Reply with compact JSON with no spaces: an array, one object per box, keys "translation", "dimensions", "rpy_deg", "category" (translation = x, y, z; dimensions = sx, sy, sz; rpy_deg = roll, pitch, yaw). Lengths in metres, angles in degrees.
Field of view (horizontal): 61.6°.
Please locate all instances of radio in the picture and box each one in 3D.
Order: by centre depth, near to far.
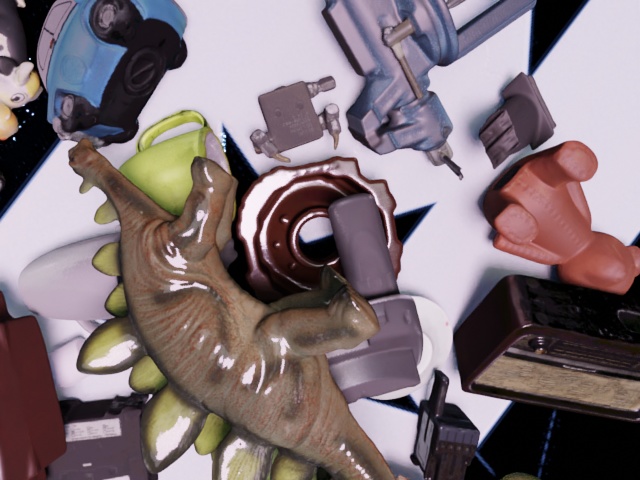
[{"translation":[0.273,0.117,0.569],"dimensions":[0.230,0.073,0.131],"rpy_deg":[11,134,-10],"category":"radio"}]

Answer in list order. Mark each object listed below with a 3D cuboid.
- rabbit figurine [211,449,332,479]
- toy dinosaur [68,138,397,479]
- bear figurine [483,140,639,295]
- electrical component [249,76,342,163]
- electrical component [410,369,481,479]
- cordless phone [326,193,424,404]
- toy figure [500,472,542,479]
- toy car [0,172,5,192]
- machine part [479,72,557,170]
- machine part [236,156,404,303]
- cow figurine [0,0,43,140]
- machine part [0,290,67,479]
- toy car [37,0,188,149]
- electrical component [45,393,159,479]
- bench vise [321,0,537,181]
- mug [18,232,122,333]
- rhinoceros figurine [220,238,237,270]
[{"translation":[-0.029,0.252,0.553],"dimensions":[0.159,0.121,0.170],"rpy_deg":[-8,81,-28],"category":"rabbit figurine"},{"translation":[-0.051,0.097,0.424],"dimensions":[0.471,0.105,0.198],"rpy_deg":[44,93,6],"category":"toy dinosaur"},{"translation":[0.266,0.003,0.562],"dimensions":[0.120,0.132,0.196],"rpy_deg":[-45,93,4],"category":"bear figurine"},{"translation":[-0.024,-0.121,0.551],"dimensions":[0.102,0.045,0.078],"rpy_deg":[-14,98,-6],"category":"electrical component"},{"translation":[0.138,0.205,0.590],"dimensions":[0.048,0.075,0.119],"rpy_deg":[11,91,-8],"category":"electrical component"},{"translation":[0.015,0.056,0.510],"dimensions":[0.147,0.089,0.184],"rpy_deg":[-15,92,-2],"category":"cordless phone"},{"translation":[0.208,0.352,0.609],"dimensions":[0.089,0.082,0.180],"rpy_deg":[37,92,-12],"category":"toy figure"},{"translation":[-0.386,-0.034,0.507],"dimensions":[0.202,0.053,0.089],"rpy_deg":[-41,78,-4],"category":"toy car"},{"translation":[0.206,-0.124,0.556],"dimensions":[0.139,0.039,0.084],"rpy_deg":[-39,107,-43],"category":"machine part"},{"translation":[-0.001,-0.002,0.560],"dimensions":[0.179,0.056,0.179],"rpy_deg":[-1,97,-8],"category":"machine part"},{"translation":[-0.305,-0.180,0.495],"dimensions":[0.098,0.068,0.167],"rpy_deg":[-32,97,-24],"category":"cow figurine"},{"translation":[-0.343,0.153,0.483],"dimensions":[0.201,0.087,0.201],"rpy_deg":[-13,89,14],"category":"machine part"},{"translation":[-0.205,-0.172,0.502],"dimensions":[0.103,0.109,0.161],"rpy_deg":[36,102,13],"category":"toy car"},{"translation":[-0.230,0.231,0.551],"dimensions":[0.115,0.058,0.134],"rpy_deg":[-2,96,-5],"category":"electrical component"},{"translation":[0.122,-0.196,0.529],"dimensions":[0.241,0.129,0.223],"rpy_deg":[-35,101,1],"category":"bench vise"},{"translation":[-0.228,0.048,0.529],"dimensions":[0.107,0.081,0.109],"rpy_deg":[-6,123,5],"category":"mug"},{"translation":[-0.121,0.083,0.531],"dimensions":[0.073,0.112,0.190],"rpy_deg":[7,107,-25],"category":"rhinoceros figurine"}]
